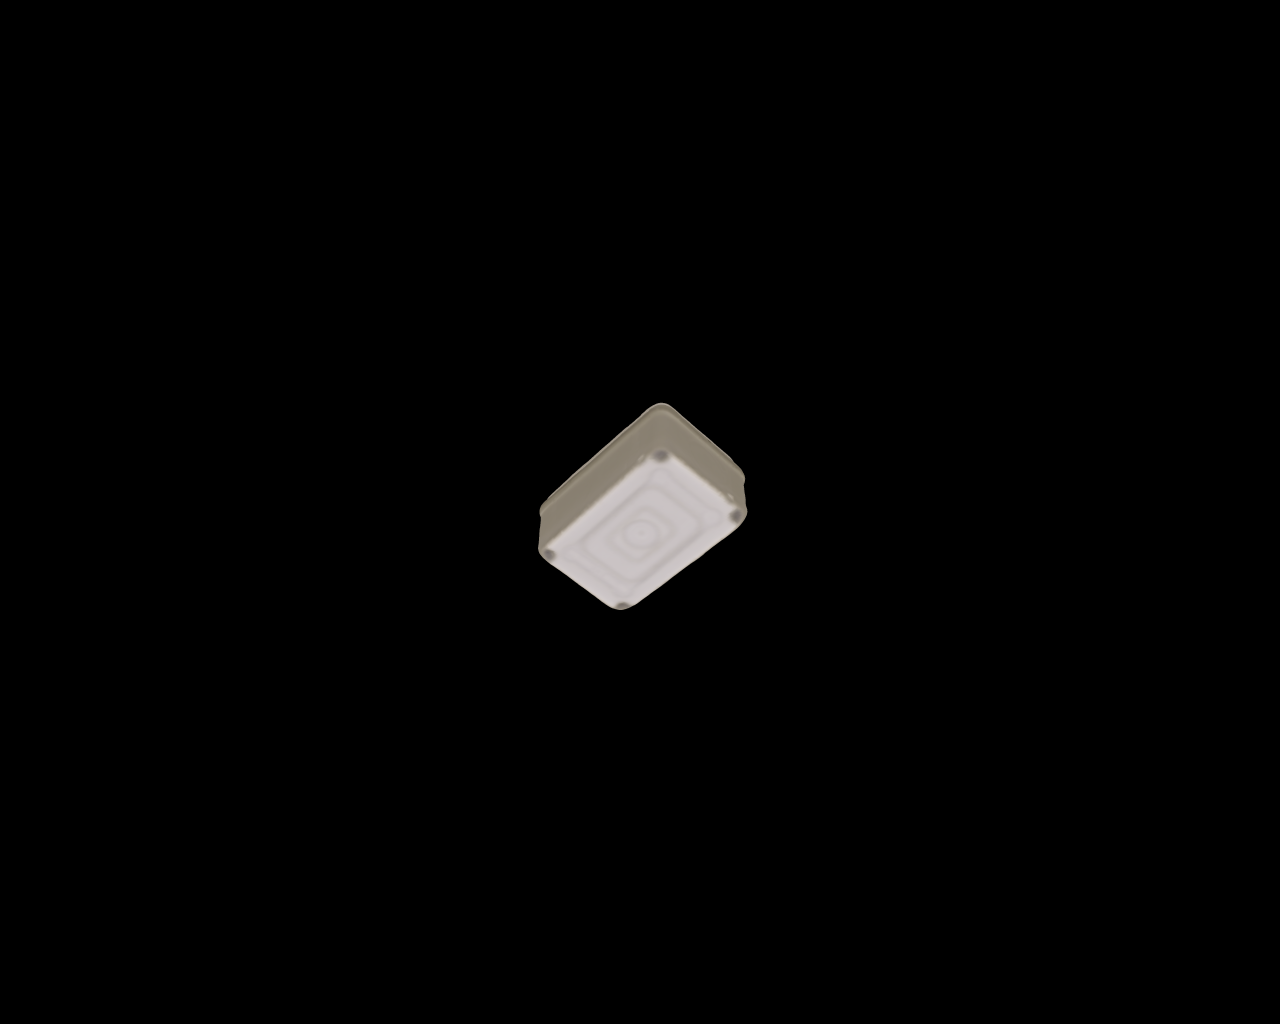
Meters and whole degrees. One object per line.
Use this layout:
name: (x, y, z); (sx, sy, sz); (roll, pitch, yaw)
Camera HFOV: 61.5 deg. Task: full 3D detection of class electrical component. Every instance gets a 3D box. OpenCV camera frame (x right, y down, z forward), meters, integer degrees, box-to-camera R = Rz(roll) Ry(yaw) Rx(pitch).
electrical component: (0.001, -0.003, 0.650); (0.078, 0.057, 0.113); (39, -62, -25)
